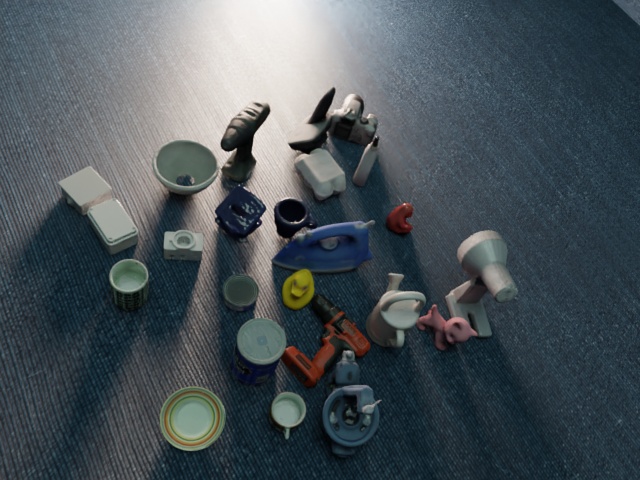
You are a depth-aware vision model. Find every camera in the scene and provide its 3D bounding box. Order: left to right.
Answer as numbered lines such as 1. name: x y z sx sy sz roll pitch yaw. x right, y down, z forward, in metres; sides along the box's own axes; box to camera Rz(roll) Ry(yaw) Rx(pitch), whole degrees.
1. camera: 0.108 -0.374 1.718 0.143 0.101 0.137 19 55 -3

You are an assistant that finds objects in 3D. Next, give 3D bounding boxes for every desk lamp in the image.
1. desk lamp: 0.403 0.111 1.421 0.118 0.213 0.203 -1 58 -16

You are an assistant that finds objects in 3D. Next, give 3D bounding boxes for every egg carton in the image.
1. egg carton: 0.002 -0.183 1.584 0.107 0.069 0.150 -26 68 -28

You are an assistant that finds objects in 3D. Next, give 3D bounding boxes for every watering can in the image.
1. watering can: 0.178 0.161 1.337 0.101 0.194 0.172 -14 63 -23

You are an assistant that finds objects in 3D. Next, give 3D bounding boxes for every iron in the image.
1. iron: 0.013 0.005 1.423 0.259 0.141 0.118 -8 61 -20

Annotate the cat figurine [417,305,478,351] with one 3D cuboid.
1. cat figurine: 0.312 0.209 1.391 0.067 0.117 0.127 -36 73 -31

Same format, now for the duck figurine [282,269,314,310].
1. duck figurine: -0.046 0.107 1.375 0.077 0.086 0.105 24 55 1

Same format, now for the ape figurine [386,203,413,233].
1. ape figurine: 0.225 -0.065 1.558 0.076 0.092 0.078 9 56 -10

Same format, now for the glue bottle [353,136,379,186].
1. glue bottle: 0.134 -0.228 1.588 0.037 0.173 0.078 19 55 -3

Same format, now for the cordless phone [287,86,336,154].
1. cordless phone: -0.016 -0.340 1.609 0.094 0.185 0.148 27 55 2

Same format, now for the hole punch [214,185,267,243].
1. hole punch: -0.200 -0.065 1.438 0.108 0.091 0.101 38 56 10

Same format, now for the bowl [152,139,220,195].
1. bowl: -0.347 -0.175 1.477 0.167 0.074 0.167 7 57 -11

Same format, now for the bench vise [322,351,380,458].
1. bench vise: 0.057 0.323 1.183 0.122 0.219 0.207 -9 61 -20

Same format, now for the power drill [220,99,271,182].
1. power drill: -0.201 -0.252 1.486 0.075 0.208 0.230 24 55 1

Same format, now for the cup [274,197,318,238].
1. cup: -0.066 -0.043 1.460 0.118 0.095 0.092 22 55 -1
